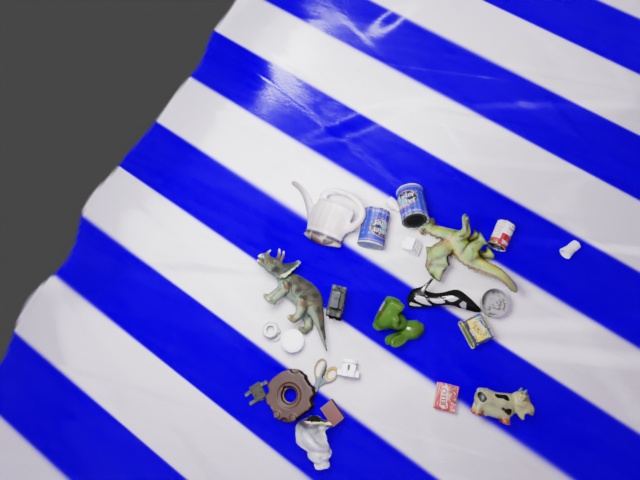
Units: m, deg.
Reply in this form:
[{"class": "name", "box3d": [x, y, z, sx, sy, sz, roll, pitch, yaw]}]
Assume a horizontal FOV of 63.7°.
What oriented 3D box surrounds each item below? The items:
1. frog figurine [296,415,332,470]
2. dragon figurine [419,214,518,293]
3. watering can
[{"class": "frog figurine", "box3d": [-0.023, 0.681, 1.716, 0.137, 0.122, 0.160, -2, 80, 39]}, {"class": "dragon figurine", "box3d": [0.501, 0.064, 1.869, 0.242, 0.120, 0.417, -31, 65, 5]}, {"class": "watering can", "box3d": [0.006, -0.099, 1.968, 0.349, 0.103, 0.226, 19, 80, 28]}]
